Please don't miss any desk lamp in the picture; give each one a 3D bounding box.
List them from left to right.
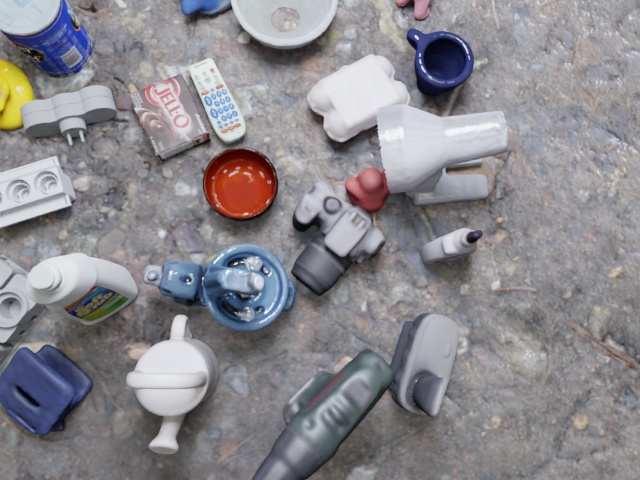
[{"bbox_3d":[0.170,-0.125,0.828,0.203,0.213,0.118,-6,82,-4],"label":"desk lamp"}]

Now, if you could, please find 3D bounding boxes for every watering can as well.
[{"bbox_3d":[-0.195,0.192,0.767,0.101,0.194,0.173,-17,83,-6],"label":"watering can"}]

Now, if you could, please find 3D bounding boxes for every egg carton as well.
[{"bbox_3d":[0.061,-0.225,0.909,0.150,0.069,0.107,-30,84,-7],"label":"egg carton"}]

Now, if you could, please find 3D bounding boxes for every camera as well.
[{"bbox_3d":[0.008,0.003,0.855,0.143,0.100,0.137,39,81,3],"label":"camera"}]

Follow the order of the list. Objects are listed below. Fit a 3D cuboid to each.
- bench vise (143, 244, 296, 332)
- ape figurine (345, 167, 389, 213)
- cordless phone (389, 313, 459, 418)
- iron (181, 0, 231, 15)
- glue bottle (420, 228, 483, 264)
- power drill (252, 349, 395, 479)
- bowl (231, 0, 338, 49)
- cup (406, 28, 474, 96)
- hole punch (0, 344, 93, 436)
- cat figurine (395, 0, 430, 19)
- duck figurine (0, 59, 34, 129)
[{"bbox_3d":[-0.137,0.070,0.776,0.207,0.219,0.121,-10,82,-5],"label":"bench vise"},{"bbox_3d":[0.077,-0.084,0.877,0.078,0.092,0.076,7,81,-2],"label":"ape figurine"},{"bbox_3d":[0.160,0.176,0.797,0.094,0.185,0.148,15,81,-1],"label":"cordless phone"},{"bbox_3d":[-0.135,-0.473,0.897,0.258,0.141,0.118,-36,85,-8],"label":"iron"},{"bbox_3d":[0.200,0.005,0.830,0.078,0.173,0.037,-15,82,-5],"label":"glue bottle"},{"bbox_3d":[-0.001,0.241,0.765,0.075,0.208,0.230,45,82,4],"label":"power drill"},{"bbox_3d":[-0.057,-0.374,0.921,0.167,0.074,0.167,1,81,-3],"label":"bowl"},{"bbox_3d":[0.177,-0.277,0.911,0.118,0.095,0.092,41,81,3],"label":"cup"},{"bbox_3d":[-0.394,0.214,0.804,0.108,0.091,0.101,39,81,3],"label":"hole punch"},{"bbox_3d":[0.183,-0.444,0.925,0.067,0.117,0.128,31,81,2],"label":"cat figurine"},{"bbox_3d":[-0.487,-0.229,0.866,0.077,0.086,0.104,-3,82,-4],"label":"duck figurine"}]
